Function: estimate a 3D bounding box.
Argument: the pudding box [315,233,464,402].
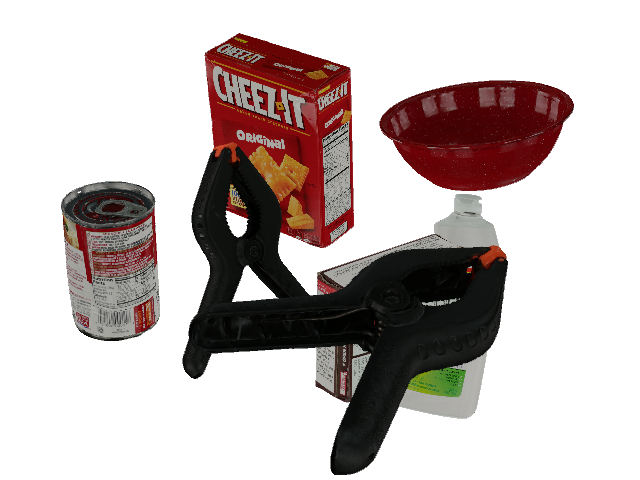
[{"bbox_3d":[0.050,0.053,0.745,0.113,0.090,0.039,-18,29,-37],"label":"pudding box"}]

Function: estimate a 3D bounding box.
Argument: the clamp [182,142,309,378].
[{"bbox_3d":[-0.063,0.014,0.997,0.164,0.210,0.036,-4,0,-39],"label":"clamp"}]

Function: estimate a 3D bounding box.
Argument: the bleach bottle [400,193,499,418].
[{"bbox_3d":[0.145,0.071,1.214,0.103,0.251,0.068,9,14,17],"label":"bleach bottle"}]

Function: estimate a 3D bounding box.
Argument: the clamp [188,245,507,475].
[{"bbox_3d":[0.035,0.049,0.520,0.171,0.039,0.120,-19,46,-25],"label":"clamp"}]

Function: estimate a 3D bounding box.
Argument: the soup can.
[{"bbox_3d":[-0.156,0.016,0.802,0.068,0.102,0.068,1,29,-1],"label":"soup can"}]

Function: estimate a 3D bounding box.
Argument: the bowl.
[{"bbox_3d":[0.133,-0.085,0.903,0.162,0.055,0.162,-8,25,4],"label":"bowl"}]

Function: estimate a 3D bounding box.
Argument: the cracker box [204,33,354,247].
[{"bbox_3d":[-0.047,-0.113,1.235,0.164,0.214,0.072,23,43,30],"label":"cracker box"}]
